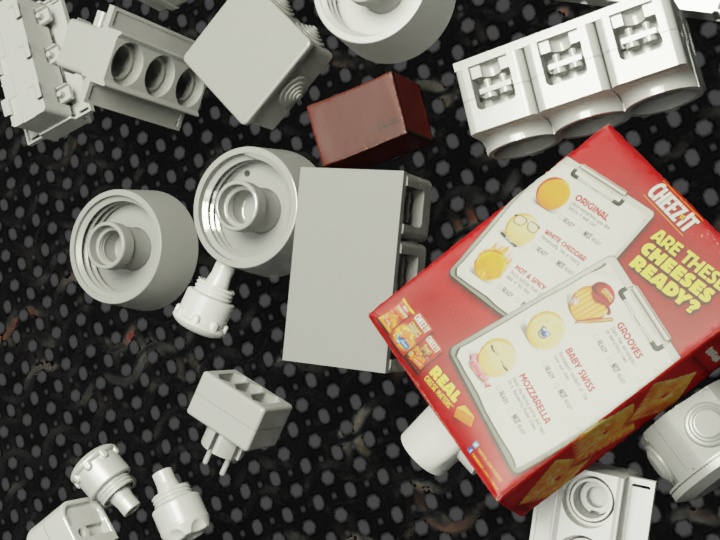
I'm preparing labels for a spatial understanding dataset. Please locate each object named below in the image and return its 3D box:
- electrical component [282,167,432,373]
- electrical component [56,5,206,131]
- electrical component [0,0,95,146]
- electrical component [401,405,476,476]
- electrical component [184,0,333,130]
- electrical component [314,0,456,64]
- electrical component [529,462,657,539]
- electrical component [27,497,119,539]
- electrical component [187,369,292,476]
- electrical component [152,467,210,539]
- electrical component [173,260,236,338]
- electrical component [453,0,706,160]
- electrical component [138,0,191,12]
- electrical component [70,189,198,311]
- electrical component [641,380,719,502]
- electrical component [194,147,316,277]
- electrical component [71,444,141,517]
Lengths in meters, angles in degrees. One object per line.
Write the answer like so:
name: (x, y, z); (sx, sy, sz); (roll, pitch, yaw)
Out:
electrical component: (0.000, 0.000, 0.832); (0.089, 0.062, 0.150); (5, 89, 26)
electrical component: (-0.189, -0.170, 0.903); (0.063, 0.121, 0.078); (23, 96, 28)
electrical component: (-0.299, -0.187, 0.991); (0.079, 0.063, 0.121); (-23, 77, 23)
electrical component: (0.083, 0.123, 0.793); (0.077, 0.044, 0.079); (-49, 68, 15)
electrical component: (-0.083, -0.176, 0.892); (0.099, 0.048, 0.099); (-48, 69, 16)
electrical component: (0.015, -0.221, 0.840); (0.108, 0.060, 0.108); (-2, 86, 26)
electrical component: (0.159, 0.196, 0.741); (0.079, 0.063, 0.121); (8, 90, 26)
electrical component: (-0.246, 0.256, 0.940); (0.059, 0.054, 0.095); (-39, 71, 19)
electrical component: (-0.106, 0.131, 0.884); (0.066, 0.047, 0.076); (28, 100, 25)
electrical component: (-0.155, 0.197, 0.906); (0.043, 0.043, 0.062); (-35, 71, 20)
electrical component: (-0.125, 0.023, 0.903); (0.048, 0.048, 0.062); (25, 91, 25)
electrical component: (0.155, -0.130, 0.749); (0.150, 0.089, 0.061); (-16, 79, 24)
electrical component: (-0.181, -0.274, 0.911); (0.057, 0.113, 0.078); (-19, 78, 21)
electrical component: (-0.202, -0.019, 0.933); (0.108, 0.060, 0.108); (-2, 86, 26)
electrical component: (0.228, 0.112, 0.704); (0.080, 0.080, 0.051); (-42, 65, 18)
electrical component: (-0.085, -0.049, 0.878); (0.108, 0.060, 0.108); (-2, 86, 26)
electrical component: (-0.217, 0.186, 0.937); (0.062, 0.048, 0.048); (46, 106, 14)
